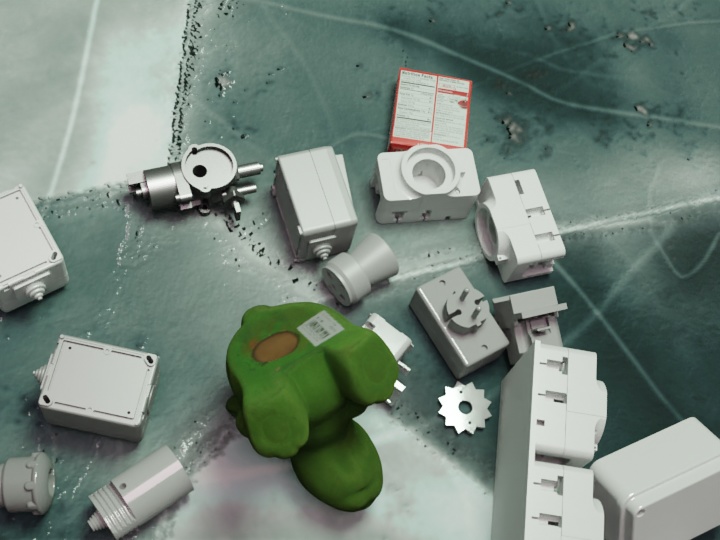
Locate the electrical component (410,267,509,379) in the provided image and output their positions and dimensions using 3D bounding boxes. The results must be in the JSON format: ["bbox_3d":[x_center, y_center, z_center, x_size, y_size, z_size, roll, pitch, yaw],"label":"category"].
[{"bbox_3d":[0.089,0.039,0.932,0.047,0.075,0.083,-26,72,-19],"label":"electrical component"}]

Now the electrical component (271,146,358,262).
[{"bbox_3d":[-0.036,-0.054,0.962,0.061,0.061,0.096,-14,69,-14],"label":"electrical component"}]

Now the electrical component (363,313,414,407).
[{"bbox_3d":[0.008,0.076,0.922,0.081,0.042,0.063,37,62,8],"label":"electrical component"}]

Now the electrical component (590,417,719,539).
[{"bbox_3d":[0.250,0.182,0.883,0.113,0.078,0.057,-20,37,-17],"label":"electrical component"}]

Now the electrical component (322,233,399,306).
[{"bbox_3d":[0.000,0.000,0.953,0.055,0.045,0.045,-35,75,-20],"label":"electrical component"}]

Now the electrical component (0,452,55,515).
[{"bbox_3d":[-0.271,0.167,0.837,0.062,0.048,0.048,-3,66,-3],"label":"electrical component"}]

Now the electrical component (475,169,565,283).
[{"bbox_3d":[0.142,-0.040,0.989,0.056,0.050,0.089,-11,68,-14],"label":"electrical component"}]

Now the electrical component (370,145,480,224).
[{"bbox_3d":[0.060,-0.079,0.991,0.089,0.055,0.050,-4,67,-11],"label":"electrical component"}]

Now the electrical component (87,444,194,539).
[{"bbox_3d":[-0.177,0.178,0.846,0.081,0.043,0.043,-32,74,-20],"label":"electrical component"}]

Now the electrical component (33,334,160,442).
[{"bbox_3d":[-0.215,0.096,0.867,0.096,0.061,0.061,13,65,-3],"label":"electrical component"}]

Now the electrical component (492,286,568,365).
[{"bbox_3d":[0.149,0.050,0.938,0.042,0.081,0.063,-13,87,-13],"label":"electrical component"}]

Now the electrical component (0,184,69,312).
[{"bbox_3d":[-0.288,-0.011,0.904,0.062,0.061,0.096,-27,73,-19],"label":"electrical component"}]

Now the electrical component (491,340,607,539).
[{"bbox_3d":[0.151,0.165,0.868,0.060,0.105,0.186,10,65,-4],"label":"electrical component"}]
